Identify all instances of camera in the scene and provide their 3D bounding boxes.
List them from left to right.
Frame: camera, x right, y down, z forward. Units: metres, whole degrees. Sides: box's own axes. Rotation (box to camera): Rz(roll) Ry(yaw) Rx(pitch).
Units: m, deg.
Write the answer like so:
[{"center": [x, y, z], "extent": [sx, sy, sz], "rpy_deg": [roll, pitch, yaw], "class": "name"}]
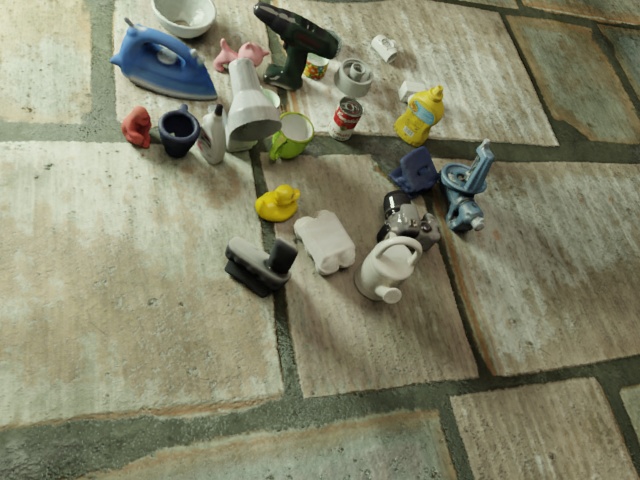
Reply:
[{"center": [0.213, -0.054, 1.390], "extent": [0.143, 0.100, 0.137], "rpy_deg": [4, 60, -18], "class": "camera"}]

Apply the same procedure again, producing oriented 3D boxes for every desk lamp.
[{"center": [-0.178, -0.294, 1.312], "extent": [0.118, 0.213, 0.203], "rpy_deg": [-10, 65, -25], "class": "desk lamp"}]

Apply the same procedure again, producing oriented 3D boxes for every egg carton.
[{"center": [0.012, 0.005, 1.298], "extent": [0.107, 0.069, 0.150], "rpy_deg": [-23, 71, -30], "class": "egg carton"}]

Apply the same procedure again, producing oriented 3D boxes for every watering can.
[{"center": [0.156, 0.057, 1.246], "extent": [0.101, 0.194, 0.172], "rpy_deg": [-5, 63, -23], "class": "watering can"}]

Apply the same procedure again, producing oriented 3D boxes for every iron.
[{"center": [-0.358, -0.434, 1.370], "extent": [0.258, 0.141, 0.118], "rpy_deg": [19, 56, -9], "class": "iron"}]

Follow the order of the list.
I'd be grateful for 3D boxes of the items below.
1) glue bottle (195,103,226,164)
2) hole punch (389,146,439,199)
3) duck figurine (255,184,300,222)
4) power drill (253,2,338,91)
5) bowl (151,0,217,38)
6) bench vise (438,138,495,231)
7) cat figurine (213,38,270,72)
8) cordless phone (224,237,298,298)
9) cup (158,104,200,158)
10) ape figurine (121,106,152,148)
[{"center": [-0.239, -0.247, 1.287], "extent": [0.078, 0.173, 0.037], "rpy_deg": [44, 56, 8], "class": "glue bottle"}, {"center": [0.253, -0.175, 1.481], "extent": [0.109, 0.091, 0.101], "rpy_deg": [-32, 76, -32], "class": "hole punch"}, {"center": [-0.093, -0.092, 1.305], "extent": [0.105, 0.086, 0.077], "rpy_deg": [-10, 65, -25], "class": "duck figurine"}, {"center": [-0.079, -0.489, 1.468], "extent": [0.230, 0.208, 0.075], "rpy_deg": [12, 58, -14], "class": "power drill"}, {"center": [-0.358, -0.586, 1.500], "extent": [0.168, 0.074, 0.167], "rpy_deg": [9, 58, -15], "class": "bowl"}, {"center": [0.388, -0.135, 1.431], "extent": [0.122, 0.219, 0.207], "rpy_deg": [-18, 69, -28], "class": "bench vise"}, {"center": [-0.200, -0.474, 1.468], "extent": [0.128, 0.117, 0.067], "rpy_deg": [23, 56, -7], "class": "cat figurine"}, {"center": [-0.114, 0.025, 1.168], "extent": [0.147, 0.185, 0.094], "rpy_deg": [31, 55, -1], "class": "cordless phone"}, {"center": [-0.321, -0.242, 1.300], "extent": [0.092, 0.095, 0.117], "rpy_deg": [11, 58, -15], "class": "cup"}, {"center": [-0.405, -0.262, 1.282], "extent": [0.076, 0.092, 0.078], "rpy_deg": [32, 55, 0], "class": "ape figurine"}]
